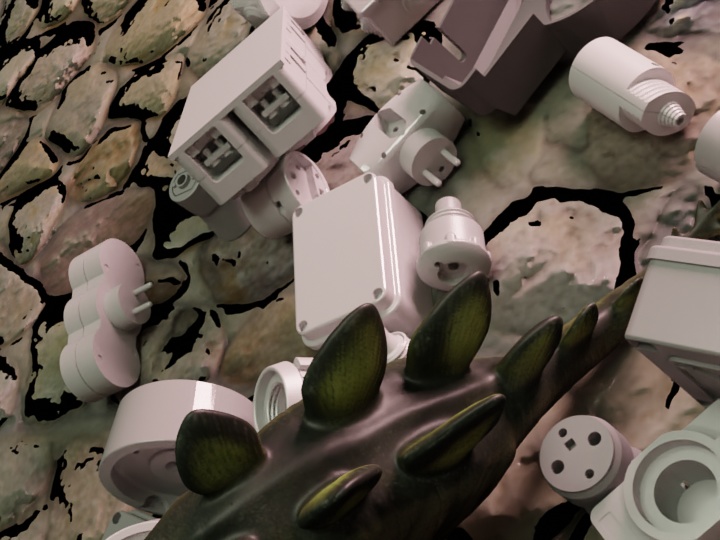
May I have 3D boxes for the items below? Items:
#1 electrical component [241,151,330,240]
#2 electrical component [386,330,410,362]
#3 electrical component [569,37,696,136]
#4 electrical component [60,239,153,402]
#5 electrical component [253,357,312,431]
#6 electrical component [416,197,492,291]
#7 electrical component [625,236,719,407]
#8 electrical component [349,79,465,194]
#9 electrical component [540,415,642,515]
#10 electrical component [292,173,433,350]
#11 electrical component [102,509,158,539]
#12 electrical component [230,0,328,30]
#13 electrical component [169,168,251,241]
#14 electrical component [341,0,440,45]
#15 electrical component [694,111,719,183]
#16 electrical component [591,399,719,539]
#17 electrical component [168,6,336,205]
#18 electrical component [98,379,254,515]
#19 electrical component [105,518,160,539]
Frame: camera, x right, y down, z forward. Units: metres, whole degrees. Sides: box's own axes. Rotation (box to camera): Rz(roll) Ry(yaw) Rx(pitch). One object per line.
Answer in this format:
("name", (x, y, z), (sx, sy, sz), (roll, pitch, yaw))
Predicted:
("electrical component", (-0.057, -0.055, 0.812), (0.047, 0.055, 0.055), (-27, 49, 28))
("electrical component", (0.024, 0.055, 0.665), (0.035, 0.061, 0.035), (-30, 28, 18))
("electrical component", (0.172, -0.109, 0.667), (0.043, 0.043, 0.081), (-47, 44, 5))
("electrical component", (-0.195, 0.033, 0.869), (0.074, 0.052, 0.138), (-25, 50, 25))
("electrical component", (-0.031, 0.087, 0.674), (0.058, 0.057, 0.078), (58, 135, 46))
("electrical component", (0.060, -0.021, 0.702), (0.048, 0.048, 0.062), (-26, 43, 25))
("electrical component", (0.199, 0.035, 0.506), (0.109, 0.109, 0.056), (10, 73, 43))
("electrical component", (0.042, -0.084, 0.757), (0.077, 0.043, 0.079), (-48, 44, 4))
("electrical component", (0.124, 0.104, 0.560), (0.045, 0.055, 0.045), (-20, 52, 28))
("electrical component", (0.000, 0.000, 0.727), (0.078, 0.057, 0.113), (-24, 50, 26))
("electrical component", (-0.141, 0.221, 0.700), (0.078, 0.057, 0.113), (9, 69, 42))
("electrical component", (-0.070, -0.245, 0.927), (0.051, 0.080, 0.080), (6, 67, 47))
("electrical component", (-0.119, -0.056, 0.857), (0.044, 0.065, 0.044), (-20, 54, 30))
("electrical component", (0.027, -0.240, 0.865), (0.100, 0.048, 0.099), (-43, 45, 9))
("electrical component", (0.228, -0.055, 0.586), (0.043, 0.043, 0.081), (-50, 44, 2))
("electrical component", (0.164, 0.113, 0.521), (0.089, 0.056, 0.050), (-44, 44, 8))
("electrical component", (-0.080, -0.129, 0.831), (0.105, 0.060, 0.186), (-38, 21, 13))
("electrical component", (-0.114, 0.114, 0.715), (0.108, 0.108, 0.060), (-22, 45, 27))
("electrical component", (-0.117, 0.198, 0.629), (0.108, 0.060, 0.108), (0, 73, -1))
